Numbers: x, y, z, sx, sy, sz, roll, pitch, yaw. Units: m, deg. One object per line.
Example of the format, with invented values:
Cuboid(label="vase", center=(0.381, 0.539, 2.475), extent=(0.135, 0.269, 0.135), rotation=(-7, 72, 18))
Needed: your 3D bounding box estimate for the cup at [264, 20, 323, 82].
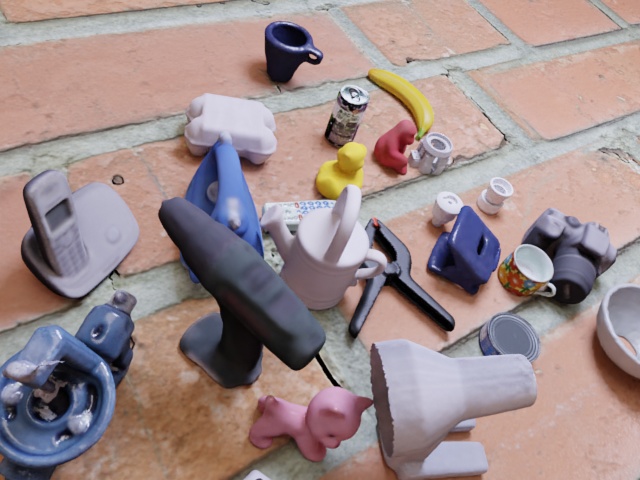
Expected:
Cuboid(label="cup", center=(-0.054, -0.342, 1.078), extent=(0.117, 0.095, 0.092), rotation=(27, 50, 2))

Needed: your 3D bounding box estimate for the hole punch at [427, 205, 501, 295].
Cuboid(label="hole punch", center=(0.241, 0.014, 0.912), extent=(0.101, 0.091, 0.109), rotation=(29, 50, 4))

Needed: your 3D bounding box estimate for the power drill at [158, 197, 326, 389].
Cuboid(label="power drill", center=(-0.104, 0.080, 0.663), extent=(0.229, 0.208, 0.076), rotation=(37, 51, 10))

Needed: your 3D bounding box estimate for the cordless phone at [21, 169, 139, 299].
Cuboid(label="cordless phone", center=(-0.292, -0.030, 0.697), extent=(0.094, 0.185, 0.148), rotation=(28, 50, 4))

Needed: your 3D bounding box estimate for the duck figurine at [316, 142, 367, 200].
Cuboid(label="duck figurine", center=(0.042, -0.121, 0.948), extent=(0.077, 0.086, 0.105), rotation=(37, 51, 11))

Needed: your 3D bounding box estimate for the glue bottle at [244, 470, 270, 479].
Cuboid(label="glue bottle", center=(-0.073, 0.261, 0.559), extent=(0.037, 0.173, 0.078), rotation=(31, 50, 6))

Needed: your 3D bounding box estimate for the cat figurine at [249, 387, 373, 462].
Cuboid(label="cat figurine", center=(-0.008, 0.203, 0.662), extent=(0.128, 0.117, 0.067), rotation=(15, 50, -8))

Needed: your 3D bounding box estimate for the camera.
Cuboid(label="camera", center=(0.416, 0.028, 0.956), extent=(0.143, 0.100, 0.137), rotation=(32, 50, 7))

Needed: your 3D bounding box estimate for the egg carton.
Cuboid(label="egg carton", center=(-0.146, -0.182, 0.940), extent=(0.150, 0.069, 0.107), rotation=(5, 53, -16))

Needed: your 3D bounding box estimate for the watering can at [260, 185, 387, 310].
Cuboid(label="watering can", center=(0.007, 0.004, 0.769), extent=(0.173, 0.194, 0.101), rotation=(0, 54, -19))

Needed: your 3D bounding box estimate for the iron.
Cuboid(label="iron", center=(-0.136, -0.069, 0.810), extent=(0.119, 0.141, 0.258), rotation=(1, 54, -18))

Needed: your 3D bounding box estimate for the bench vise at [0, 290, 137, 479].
Cuboid(label="bench vise", center=(-0.259, 0.120, 0.571), extent=(0.121, 0.219, 0.207), rotation=(10, 51, -11))

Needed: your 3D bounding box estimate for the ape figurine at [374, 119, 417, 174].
Cuboid(label="ape figurine", center=(0.142, -0.174, 1.020), extent=(0.076, 0.092, 0.078), rotation=(31, 50, 6))

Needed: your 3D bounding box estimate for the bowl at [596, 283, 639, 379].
Cuboid(label="bowl", center=(0.502, 0.157, 0.904), extent=(0.168, 0.074, 0.167), rotation=(10, 51, -12))

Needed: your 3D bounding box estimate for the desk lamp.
Cuboid(label="desk lamp", center=(0.135, 0.193, 0.657), extent=(0.203, 0.213, 0.118), rotation=(3, 53, -17))
